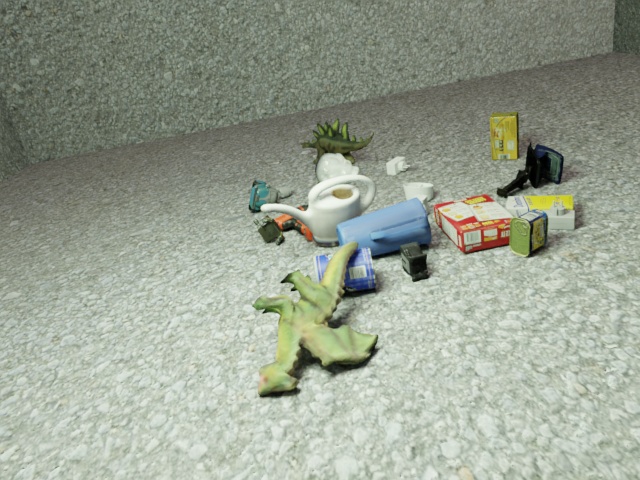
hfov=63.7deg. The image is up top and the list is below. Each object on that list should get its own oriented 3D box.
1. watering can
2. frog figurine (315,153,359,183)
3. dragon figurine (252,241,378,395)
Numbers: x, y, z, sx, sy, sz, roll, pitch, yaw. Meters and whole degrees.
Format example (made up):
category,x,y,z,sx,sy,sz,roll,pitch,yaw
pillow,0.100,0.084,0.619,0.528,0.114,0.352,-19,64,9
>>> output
category,x,y,z,sx,sy,sz,roll,pitch,yaw
watering can,0.005,-0.075,1.481,0.349,0.219,0.106,-18,43,-15
frog figurine,0.066,-0.267,1.990,0.160,0.120,0.140,13,65,26
dragon figurine,0.014,0.165,1.084,0.416,0.119,0.245,-35,63,-29
